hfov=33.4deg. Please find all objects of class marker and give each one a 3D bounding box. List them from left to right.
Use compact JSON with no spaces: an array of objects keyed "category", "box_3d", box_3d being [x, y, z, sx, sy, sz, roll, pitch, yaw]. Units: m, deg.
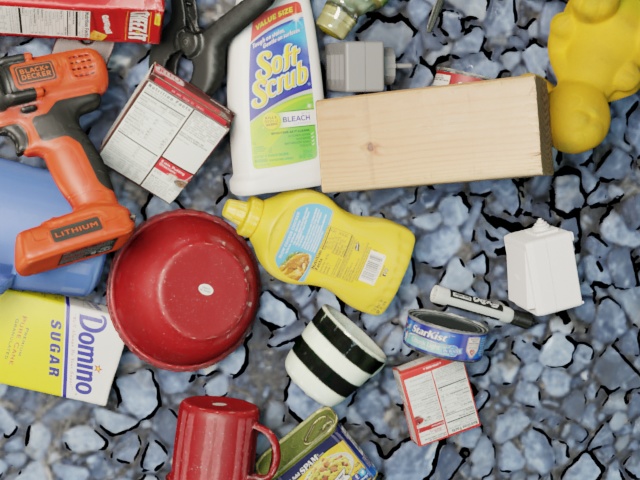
[{"category":"marker","box_3d":[0.176,0.073,1.145,0.121,0.020,0.020,17,95,-15]}]

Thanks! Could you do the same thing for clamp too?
[{"category":"clamp","box_3d":[-0.107,-0.188,1.000,0.120,0.039,0.171,25,114,26]}]

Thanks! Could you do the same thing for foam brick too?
[{"category":"foam brick","box_3d":[-0.225,-0.168,0.997,0.053,0.051,0.078,19,95,-14]}]

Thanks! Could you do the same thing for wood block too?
[{"category":"wood block","box_3d":[0.109,-0.097,1.008,0.206,0.090,0.091,-4,92,20]}]

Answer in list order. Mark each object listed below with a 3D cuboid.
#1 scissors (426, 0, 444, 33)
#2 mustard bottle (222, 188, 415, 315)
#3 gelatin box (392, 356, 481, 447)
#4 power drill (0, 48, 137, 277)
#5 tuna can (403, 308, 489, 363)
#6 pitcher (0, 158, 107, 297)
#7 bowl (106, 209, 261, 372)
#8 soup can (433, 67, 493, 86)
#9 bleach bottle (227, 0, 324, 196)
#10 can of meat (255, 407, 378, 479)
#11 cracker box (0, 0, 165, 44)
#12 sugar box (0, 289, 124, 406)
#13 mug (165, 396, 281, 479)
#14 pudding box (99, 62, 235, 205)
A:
[{"category":"scissors","box_3d":[0.139,-0.309,1.047,0.016,0.096,0.202,26,91,21]},{"category":"mustard bottle","box_3d":[-0.007,0.001,1.071,0.191,0.058,0.096,21,99,-16]},{"category":"gelatin box","box_3d":[0.125,0.168,1.143,0.073,0.030,0.089,-18,102,-11]},{"category":"power drill","box_3d":[-0.249,-0.068,0.909,0.184,0.057,0.188,-17,80,-22]},{"category":"tuna can","box_3d":[0.129,0.099,1.104,0.086,0.086,0.034,10,98,-14]},{"category":"pitcher","box_3d":[-0.316,-0.011,0.959,0.242,0.145,0.149,11,96,-17]},{"category":"bowl","box_3d":[-0.121,0.049,1.033,0.161,0.055,0.162,1,89,-27]},{"category":"soup can","box_3d":[0.139,-0.118,1.081,0.068,0.068,0.102,12,97,-15]},{"category":"bleach bottle","box_3d":[-0.051,-0.174,1.032,0.102,0.068,0.251,-9,99,-13]},{"category":"can of meat","box_3d":[-0.001,0.239,1.112,0.102,0.057,0.084,-39,107,-4]},{"category":"cracker box","box_3d":[-0.244,-0.266,0.939,0.213,0.072,0.164,1,74,-12]},{"category":"sugar box","box_3d":[-0.280,0.095,1.031,0.176,0.048,0.093,15,95,-14]},{"category":"mug","box_3d":[-0.093,0.205,1.062,0.117,0.093,0.081,8,93,25]},{"category":"pudding box","box_3d":[-0.147,-0.099,1.008,0.090,0.039,0.114,32,122,-15]}]
